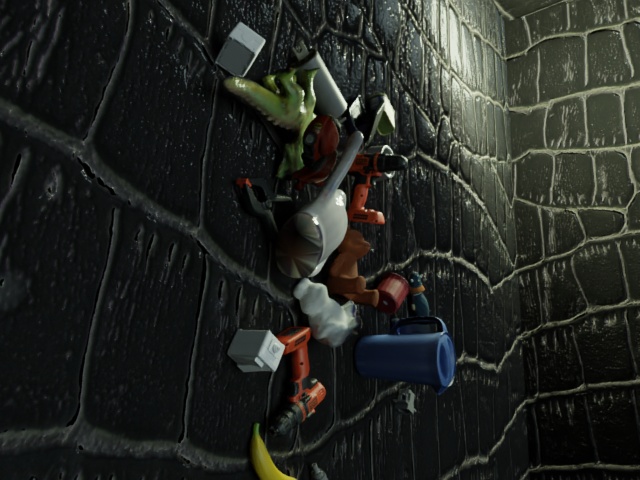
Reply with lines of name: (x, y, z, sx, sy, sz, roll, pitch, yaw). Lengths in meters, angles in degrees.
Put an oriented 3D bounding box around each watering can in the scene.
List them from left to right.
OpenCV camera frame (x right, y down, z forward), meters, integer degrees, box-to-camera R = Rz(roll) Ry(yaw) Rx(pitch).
watering can: (0.003, -0.056, 1.107, 0.104, 0.341, 0.228, 23, 29, 17)

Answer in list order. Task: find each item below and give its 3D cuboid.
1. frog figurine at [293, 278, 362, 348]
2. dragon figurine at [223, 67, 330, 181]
frog figurine: (0.001, 0.166, 1.166, 0.159, 0.120, 0.141, 25, 36, -15)
dragon figurine: (-0.070, -0.248, 1.126, 0.122, 0.240, 0.416, 3, 19, 32)
